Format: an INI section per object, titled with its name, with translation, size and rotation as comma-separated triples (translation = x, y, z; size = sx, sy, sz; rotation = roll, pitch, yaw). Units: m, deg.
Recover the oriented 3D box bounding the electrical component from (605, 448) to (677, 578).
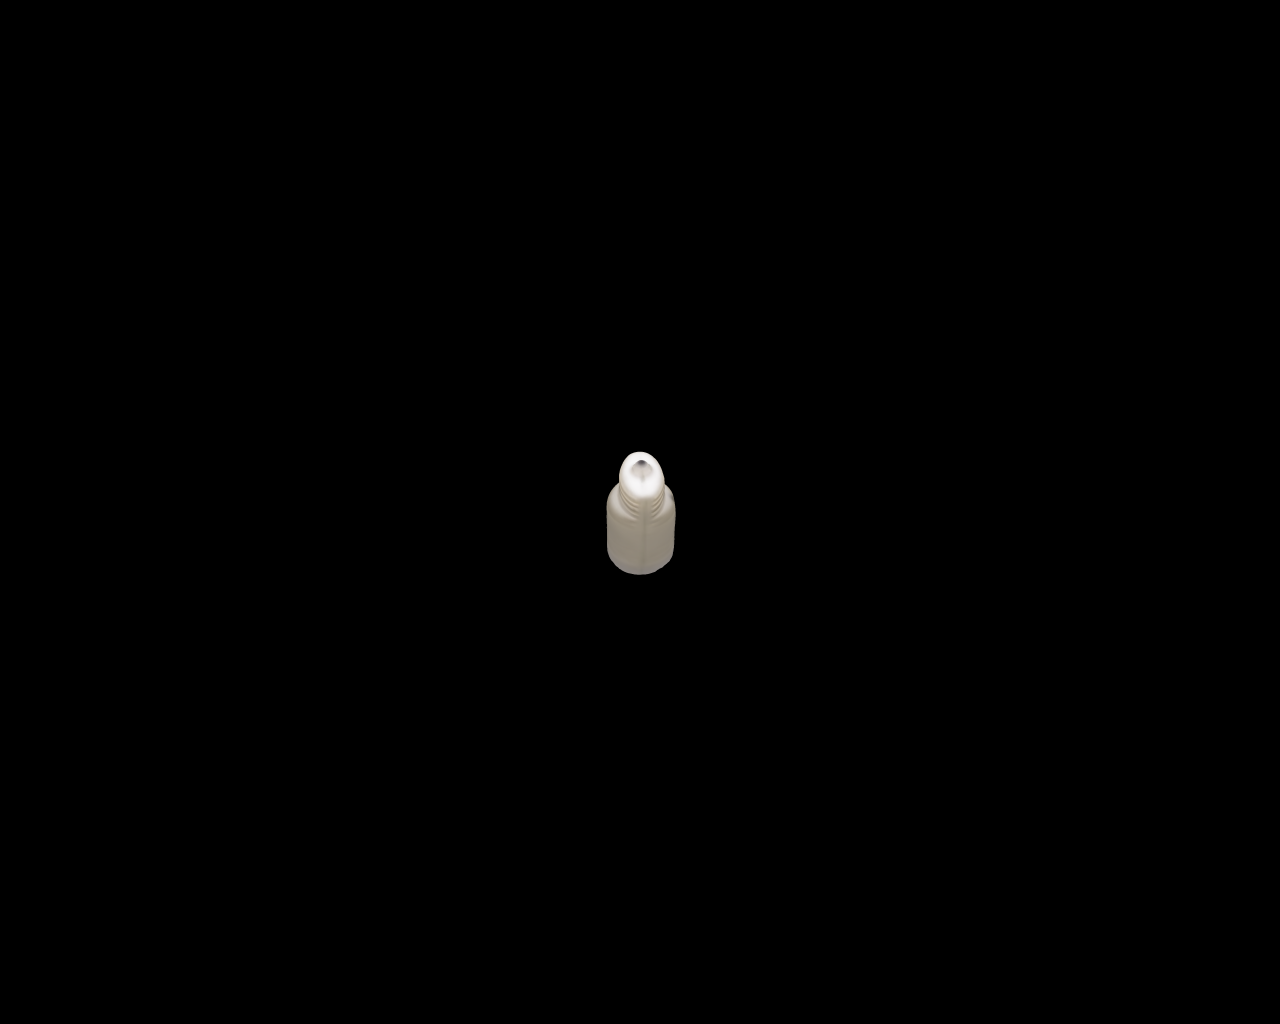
[electrical component]
translation = 0.001, -0.003, 0.650
size = 0.043, 0.043, 0.080
rotation = 0, -44, 0
